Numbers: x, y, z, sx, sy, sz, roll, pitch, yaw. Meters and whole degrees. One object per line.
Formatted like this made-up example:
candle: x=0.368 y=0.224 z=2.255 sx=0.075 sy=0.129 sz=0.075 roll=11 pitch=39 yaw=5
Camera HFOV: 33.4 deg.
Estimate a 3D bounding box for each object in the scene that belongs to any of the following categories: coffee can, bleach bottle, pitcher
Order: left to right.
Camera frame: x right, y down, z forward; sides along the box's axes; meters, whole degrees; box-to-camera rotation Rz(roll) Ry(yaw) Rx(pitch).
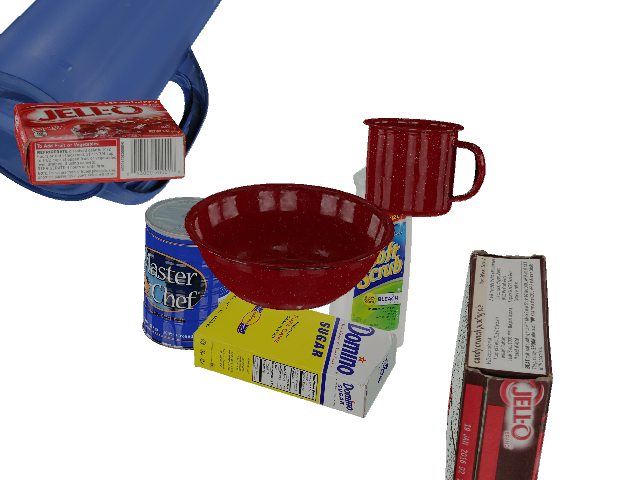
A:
pitcher: x=-0.166 y=-0.151 z=0.860 sx=0.145 sy=0.242 sz=0.149 roll=11 pitch=-39 yaw=25
coffee can: x=-0.145 y=0.035 z=1.185 sx=0.103 sy=0.140 sz=0.103 roll=5 pitch=24 yaw=-2
bleach bottle: x=0.061 y=0.008 z=1.311 sx=0.102 sy=0.251 sz=0.068 roll=-2 pitch=16 yaw=-19

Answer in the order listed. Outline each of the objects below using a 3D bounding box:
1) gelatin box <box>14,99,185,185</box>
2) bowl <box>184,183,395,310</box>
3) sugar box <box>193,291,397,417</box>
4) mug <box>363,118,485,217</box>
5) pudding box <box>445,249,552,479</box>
gelatin box: x=-0.129 y=-0.059 z=0.617 sx=0.089 sy=0.030 sz=0.073 roll=-4 pitch=23 yaw=-19
bowl: x=-0.024 y=0.009 z=0.826 sx=0.162 sy=0.055 sz=0.162 roll=2 pitch=24 yaw=-1
sugar box: x=-0.023 y=0.104 z=1.018 sx=0.176 sy=0.048 sz=0.093 roll=12 pitch=31 yaw=18
mug: x=0.095 y=-0.067 z=0.984 sx=0.117 sy=0.081 sz=0.093 roll=7 pitch=13 yaw=20
pudding box: x=0.077 y=0.067 z=0.466 sx=0.039 sy=0.090 sz=0.113 roll=6 pitch=25 yaw=5
